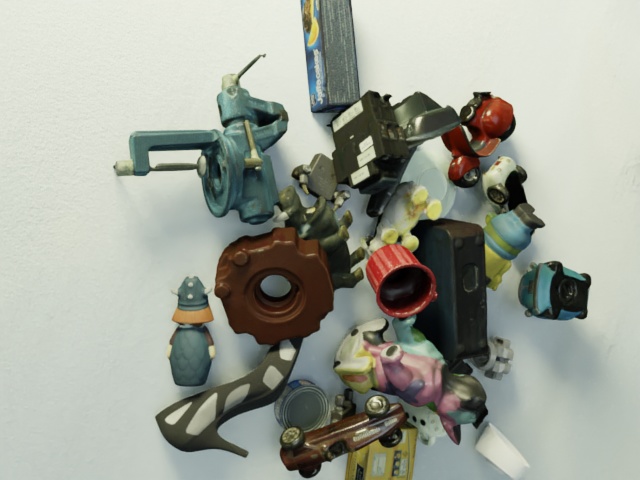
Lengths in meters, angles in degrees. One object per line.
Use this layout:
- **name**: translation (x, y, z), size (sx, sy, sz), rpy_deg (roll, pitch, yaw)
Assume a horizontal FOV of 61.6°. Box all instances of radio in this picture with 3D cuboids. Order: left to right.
- **radio**: translation (0.213, 0.080, 0.902), size (0.073, 0.131, 0.229), rpy_deg (-8, 97, -22)

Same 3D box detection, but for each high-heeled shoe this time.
- **high-heeled shoe**: translation (-0.126, 0.203, 0.802), size (0.145, 0.086, 0.249), rpy_deg (25, 61, 6)

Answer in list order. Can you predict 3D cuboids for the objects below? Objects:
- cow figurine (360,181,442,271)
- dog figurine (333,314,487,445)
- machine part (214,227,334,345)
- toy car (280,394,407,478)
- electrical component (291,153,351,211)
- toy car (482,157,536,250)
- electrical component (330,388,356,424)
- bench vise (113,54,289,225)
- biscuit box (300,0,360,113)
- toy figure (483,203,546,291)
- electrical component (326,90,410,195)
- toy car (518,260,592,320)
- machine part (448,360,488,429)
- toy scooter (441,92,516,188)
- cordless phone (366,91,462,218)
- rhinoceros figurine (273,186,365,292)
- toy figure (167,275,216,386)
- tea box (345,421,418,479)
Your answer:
- **cow figurine**: translation (0.118, -0.019, 0.885), size (0.068, 0.098, 0.167), rpy_deg (31, 99, -28)
- **dog figurine**: translation (0.150, 0.229, 0.856), size (0.219, 0.192, 0.108), rpy_deg (50, 40, -17)
- **machine part**: translation (-0.063, 0.069, 0.773), size (0.179, 0.056, 0.179), rpy_deg (-1, 113, -3)
- **toy car**: translation (0.036, 0.301, 0.814), size (0.202, 0.053, 0.089), rpy_deg (-20, 118, 3)
- **electrical component**: translation (0.007, -0.091, 0.844), size (0.102, 0.045, 0.078), rpy_deg (37, 79, -23)
- **toy car**: translation (0.352, -0.061, 0.990), size (0.073, 0.056, 0.201), rpy_deg (-45, 127, -20)
- **electrical component**: translation (0.036, 0.292, 0.874), size (0.063, 0.021, 0.094), rpy_deg (-4, 101, -63)
- **bench vise**: translation (-0.154, -0.125, 0.729), size (0.240, 0.129, 0.223), rpy_deg (-7, 92, -29)
- **biscuit box**: translation (0.014, -0.299, 0.828), size (0.063, 0.059, 0.202), rpy_deg (-8, 96, -26)
- **toy figure**: translation (0.300, 0.012, 0.936), size (0.089, 0.082, 0.180), rpy_deg (24, 125, -18)
- **electrical component**: translation (0.072, -0.139, 0.813), size (0.058, 0.115, 0.134), rpy_deg (-2, 76, -36)
- **toy car**: translation (0.437, 0.097, 1.026), size (0.161, 0.103, 0.109), rpy_deg (10, 85, -30)
- **machine part**: translation (0.266, 0.280, 0.993), size (0.084, 0.039, 0.138), rpy_deg (-39, 107, -24)
- **toy scooter**: translation (0.264, -0.193, 0.941), size (0.135, 0.075, 0.184), rpy_deg (40, 79, -30)
- **cordless phone**: translation (0.130, -0.124, 0.843), size (0.088, 0.147, 0.184), rpy_deg (28, 78, -17)
- **rhinoceros figurine**: translation (-0.002, -0.002, 0.820), size (0.190, 0.112, 0.073), rpy_deg (59, 25, -30)
- **toy figure**: translation (-0.183, 0.127, 0.761), size (0.064, 0.058, 0.154), rpy_deg (3, 87, -31)
- **tea box**: translation (0.100, 0.388, 0.903), size (0.098, 0.068, 0.169), rpy_deg (9, 90, -25)
